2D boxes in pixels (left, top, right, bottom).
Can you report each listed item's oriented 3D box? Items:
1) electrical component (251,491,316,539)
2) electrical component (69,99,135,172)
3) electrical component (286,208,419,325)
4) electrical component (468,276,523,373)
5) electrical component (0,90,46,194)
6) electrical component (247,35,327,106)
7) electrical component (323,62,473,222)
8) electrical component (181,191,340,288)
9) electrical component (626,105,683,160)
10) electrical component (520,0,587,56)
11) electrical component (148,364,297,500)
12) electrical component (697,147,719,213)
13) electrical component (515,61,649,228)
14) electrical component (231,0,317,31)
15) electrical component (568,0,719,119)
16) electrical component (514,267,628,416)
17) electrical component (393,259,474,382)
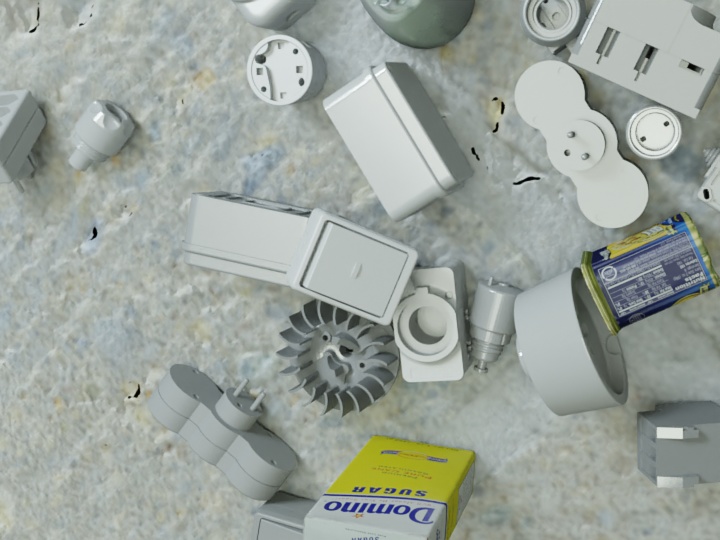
[{"bbox_3d":[-0.044,0.238,0.917,0.096,0.061,0.061,13,102,14],"label":"electrical component"},{"bbox_3d":[-0.227,-0.113,0.926,0.043,0.043,0.062,43,109,6],"label":"electrical component"},{"bbox_3d":[0.000,0.000,0.807,0.096,0.061,0.061,22,93,-10],"label":"electrical component"},{"bbox_3d":[0.106,0.044,0.856,0.040,0.040,0.078,16,102,13],"label":"electrical component"},{"bbox_3d":[-0.308,-0.101,0.940,0.047,0.083,0.075,-2,136,16],"label":"electrical component"},{"bbox_3d":[-0.057,-0.160,0.868,0.055,0.047,0.055,2,99,16],"label":"electrical component"},{"bbox_3d":[0.032,-0.101,0.836,0.057,0.078,0.113,-31,89,21],"label":"electrical component"},{"bbox_3d":[-0.080,-0.026,0.879,0.113,0.078,0.057,12,99,14],"label":"electrical component"},{"bbox_3d":[0.219,-0.103,0.799,0.040,0.046,0.040,2,99,16],"label":"electrical component"},{"bbox_3d":[0.145,-0.190,0.801,0.048,0.055,0.066,-35,88,18],"label":"electrical component"},{"bbox_3d":[-0.109,0.126,0.924,0.138,0.052,0.073,39,106,7],"label":"electrical component"},{"bbox_3d":[0.292,-0.061,0.780,0.096,0.061,0.061,36,106,16],"label":"electrical component"},{"bbox_3d":[0.165,-0.094,0.801,0.052,0.074,0.138,-33,89,18],"label":"electrical component"},{"bbox_3d":[-0.085,-0.241,0.857,0.054,0.059,0.095,-38,87,18],"label":"electrical component"},{"bbox_3d":[0.204,-0.153,0.741,0.089,0.150,0.061,27,106,10],"label":"electrical component"},{"bbox_3d":[0.154,0.058,0.813,0.060,0.108,0.108,-21,92,24],"label":"electrical component"},{"bbox_3d":[0.058,0.041,0.861,0.050,0.056,0.089,-4,97,17],"label":"electrical component"}]
